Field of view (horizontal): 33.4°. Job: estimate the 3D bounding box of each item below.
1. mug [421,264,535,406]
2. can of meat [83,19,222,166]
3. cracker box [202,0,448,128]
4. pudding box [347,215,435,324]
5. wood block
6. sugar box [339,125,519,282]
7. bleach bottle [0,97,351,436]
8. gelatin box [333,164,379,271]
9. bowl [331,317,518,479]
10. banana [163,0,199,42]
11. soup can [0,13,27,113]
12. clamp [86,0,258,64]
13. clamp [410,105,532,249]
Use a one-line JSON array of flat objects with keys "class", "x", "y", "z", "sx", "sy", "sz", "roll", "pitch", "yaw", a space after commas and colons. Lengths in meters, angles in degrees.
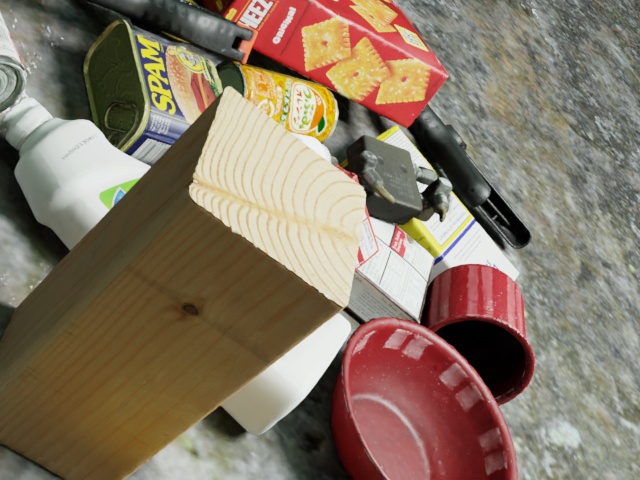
[{"class": "mug", "x": 0.124, "y": 0.082, "z": 0.843, "sx": 0.081, "sy": 0.093, "sz": 0.117, "roll": -77, "pitch": 149, "yaw": -56}, {"class": "can of meat", "x": -0.114, "y": -0.097, "z": 0.765, "sx": 0.083, "sy": 0.058, "sz": 0.102, "roll": 15, "pitch": 47, "yaw": -43}, {"class": "cracker box", "x": -0.007, "y": -0.204, "z": 0.945, "sx": 0.213, "sy": 0.072, "sz": 0.164, "roll": 23, "pitch": 26, "yaw": -34}, {"class": "pudding box", "x": 0.034, "y": 0.015, "z": 0.841, "sx": 0.113, "sy": 0.039, "sz": 0.090, "roll": 39, "pitch": 36, "yaw": -11}, {"class": "wood block", "x": -0.081, "y": 0.034, "z": 0.539, "sx": 0.090, "sy": 0.206, "sz": 0.090, "roll": 36, "pitch": 36, "yaw": -20}, {"class": "sugar box", "x": 0.092, "y": -0.011, "z": 0.926, "sx": 0.176, "sy": 0.048, "sz": 0.093, "roll": 53, "pitch": 34, "yaw": -1}, {"class": "bleach bottle", "x": -0.099, "y": 0.005, "z": 0.679, "sx": 0.251, "sy": 0.068, "sz": 0.102, "roll": 45, "pitch": 34, "yaw": -3}, {"class": "gelatin box", "x": -0.005, "y": 0.001, "z": 0.749, "sx": 0.089, "sy": 0.030, "sz": 0.073, "roll": -39, "pitch": 132, "yaw": -21}, {"class": "bowl", "x": 0.061, "y": 0.135, "z": 0.736, "sx": 0.162, "sy": 0.055, "sz": 0.162, "roll": 29, "pitch": 39, "yaw": -27}, {"class": "banana", "x": -0.157, "y": -0.220, "z": 0.858, "sx": 0.197, "sy": 0.037, "sz": 0.069, "roll": 42, "pitch": 14, "yaw": -15}, {"class": "soup can", "x": -0.229, "y": -0.130, "z": 0.656, "sx": 0.068, "sy": 0.069, "sz": 0.102, "roll": -4, "pitch": 61, "yaw": -50}, {"class": "clamp", "x": -0.132, "y": -0.179, "z": 0.795, "sx": 0.171, "sy": 0.039, "sz": 0.120, "roll": 21, "pitch": 18, "yaw": -29}, {"class": "clamp", "x": 0.125, "y": -0.081, "z": 1.017, "sx": 0.164, "sy": 0.036, "sz": 0.210, "roll": 37, "pitch": 17, "yaw": -55}]
